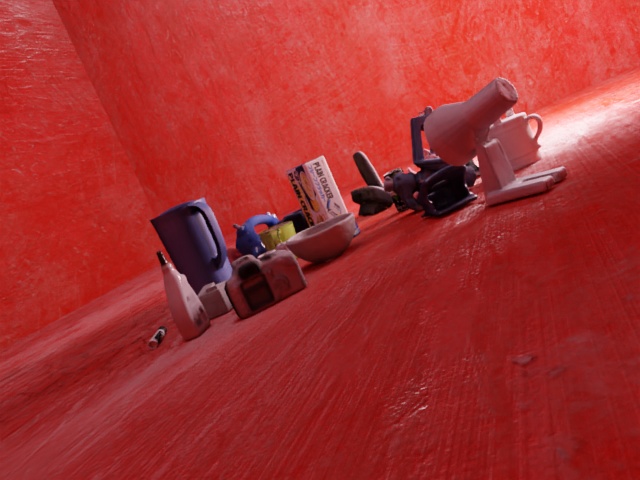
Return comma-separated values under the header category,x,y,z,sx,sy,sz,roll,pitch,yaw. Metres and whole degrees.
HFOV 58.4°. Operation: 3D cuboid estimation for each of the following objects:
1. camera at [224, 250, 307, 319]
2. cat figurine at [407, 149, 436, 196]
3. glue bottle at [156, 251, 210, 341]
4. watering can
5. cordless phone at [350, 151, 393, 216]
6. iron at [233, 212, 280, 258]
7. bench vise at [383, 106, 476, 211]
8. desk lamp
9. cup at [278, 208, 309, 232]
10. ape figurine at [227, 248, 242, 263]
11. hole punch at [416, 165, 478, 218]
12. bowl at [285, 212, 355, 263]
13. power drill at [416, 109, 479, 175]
category,x,y,z,sx,sy,sz,roll,pitch,yaw
camera,-0.119,0.071,1.096,0.143,0.101,0.136,-26,8,-17
cat figurine,0.309,-0.202,1.632,0.127,0.118,0.067,-19,9,30
glue bottle,-0.264,0.098,1.075,0.037,0.173,0.078,-22,8,12
watering can,0.440,-0.265,1.370,0.172,0.194,0.101,-20,8,25
cordless phone,0.135,-0.171,1.691,0.094,0.185,0.147,-27,8,-24
iron,-0.163,-0.016,1.696,0.118,0.141,0.259,-19,9,32
bench vise,0.243,-0.190,1.350,0.208,0.220,0.121,-26,8,-15
desk lamp,0.316,-0.178,1.064,0.118,0.213,0.202,-30,10,-40
cup,-0.063,-0.037,1.717,0.118,0.095,0.091,-28,9,-28
ape figurine,-0.215,0.063,1.489,0.076,0.092,0.077,-25,8,-6
hole punch,0.256,-0.104,1.203,0.109,0.091,0.101,-25,8,-9
bowl,0.012,0.005,1.263,0.167,0.075,0.167,-23,7,4
power drill,0.347,-0.251,1.506,0.075,0.208,0.230,-16,11,45
